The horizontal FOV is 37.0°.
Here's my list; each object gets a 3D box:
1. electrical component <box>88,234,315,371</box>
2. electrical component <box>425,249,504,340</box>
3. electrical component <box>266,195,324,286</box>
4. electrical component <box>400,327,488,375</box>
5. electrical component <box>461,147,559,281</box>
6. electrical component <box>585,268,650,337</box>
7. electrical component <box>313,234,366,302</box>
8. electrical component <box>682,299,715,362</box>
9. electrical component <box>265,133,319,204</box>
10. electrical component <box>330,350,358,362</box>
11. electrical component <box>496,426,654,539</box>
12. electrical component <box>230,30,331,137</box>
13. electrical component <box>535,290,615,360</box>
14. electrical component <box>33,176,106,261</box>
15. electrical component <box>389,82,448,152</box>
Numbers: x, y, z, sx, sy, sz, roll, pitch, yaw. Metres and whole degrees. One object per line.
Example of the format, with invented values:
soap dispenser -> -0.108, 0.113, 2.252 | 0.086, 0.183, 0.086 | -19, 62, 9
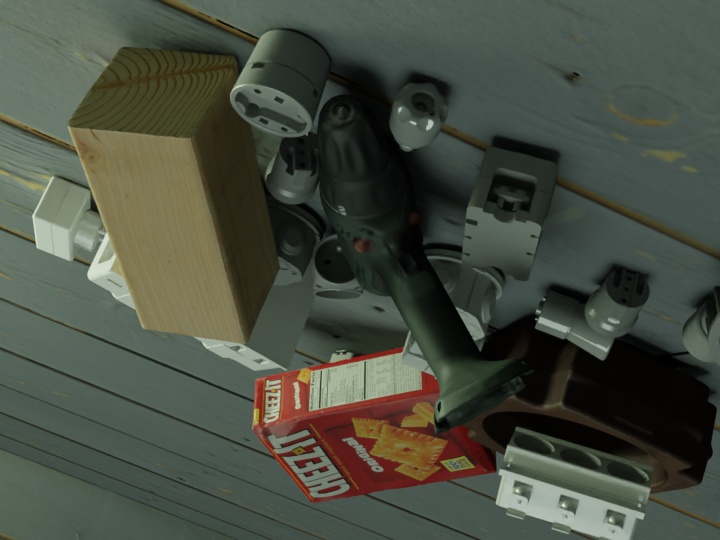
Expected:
electrical component -> -0.134, 0.003, 0.956 | 0.186, 0.105, 0.060 | 33, 154, -28
electrical component -> 0.076, 0.020, 0.897 | 0.080, 0.051, 0.080 | 17, 157, 7
electrical component -> -0.075, -0.026, 0.915 | 0.080, 0.051, 0.080 | 17, 157, 7
electrical component -> 0.079, 0.061, 0.980 | 0.059, 0.053, 0.095 | 21, 157, -2
electrical component -> 0.102, -0.040, 0.735 | 0.050, 0.055, 0.089 | 16, 157, 10
electrical component -> 0.198, 0.024, 0.825 | 0.040, 0.040, 0.046 | 18, 151, 3
electrical component -> 0.000, 0.000, 0.916 | 0.079, 0.044, 0.077 | 2, 168, -1
electrical component -> 0.270, 0.040, 0.800 | 0.040, 0.040, 0.078 | 18, 156, 3
electrical component -> -0.047, -0.076, 0.797 | 0.040, 0.040, 0.046 | 22, 152, -5
electrical component -> -0.015, 0.127, 1.188 | 0.081, 0.063, 0.042 | 36, 151, -34
electrical component -> 0.183, 0.188, 0.927 | 0.121, 0.063, 0.079 | 15, -162, 14
electrical component -> -0.049, -0.120, 0.690 | 0.055, 0.047, 0.055 | 17, 157, 7
electrical component -> 0.176, 0.042, 0.879 | 0.065, 0.044, 0.044 | 21, 157, 9
electrical component -> -0.269, -0.041, 1.039 | 0.076, 0.047, 0.083 | 22, 157, -5
electrical component -> 0.035, -0.095, 0.696 | 0.035, 0.035, 0.061 | 20, 160, 0
